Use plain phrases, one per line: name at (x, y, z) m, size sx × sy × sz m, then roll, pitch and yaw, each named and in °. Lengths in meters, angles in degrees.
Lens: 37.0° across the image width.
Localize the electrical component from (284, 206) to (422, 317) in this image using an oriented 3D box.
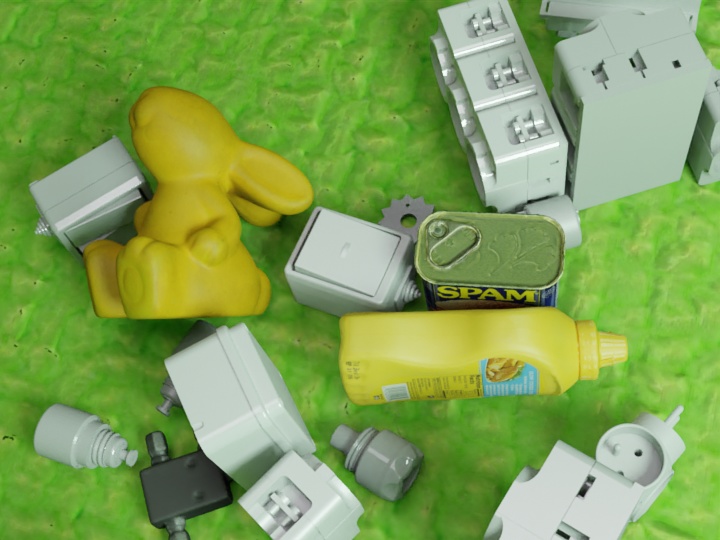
electrical component at (0.000, 0.000, 0.798) m, size 0.096 × 0.061 × 0.061 m, roll 18°, pitch 68°, yaw 16°

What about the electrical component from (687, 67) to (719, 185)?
electrical component at (0.273, -0.106, 0.795) m, size 0.050 × 0.089 × 0.055 m, roll -16°, pitch 63°, yaw 0°

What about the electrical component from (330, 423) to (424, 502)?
electrical component at (0.009, 0.128, 0.742) m, size 0.062 × 0.043 × 0.043 m, roll 28°, pitch 71°, yaw 21°

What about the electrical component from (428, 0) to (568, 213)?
electrical component at (0.104, -0.124, 0.828) m, size 0.062 × 0.089 × 0.150 m, roll -16°, pitch 63°, yaw 0°

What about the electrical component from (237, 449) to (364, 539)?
electrical component at (-0.035, 0.159, 0.707) m, size 0.056 × 0.089 × 0.050 m, roll -43°, pitch 66°, yaw -13°

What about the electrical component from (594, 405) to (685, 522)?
electrical component at (0.185, 0.120, 0.702) m, size 0.044 × 0.077 × 0.079 m, roll 39°, pitch 74°, yaw 23°

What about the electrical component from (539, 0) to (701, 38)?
electrical component at (0.213, -0.223, 0.876) m, size 0.121 × 0.063 × 0.078 m, roll 9°, pitch 66°, yaw 13°

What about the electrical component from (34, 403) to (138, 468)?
electrical component at (-0.198, 0.124, 0.776) m, size 0.078 × 0.040 × 0.040 m, roll 16°, pitch 67°, yaw 15°

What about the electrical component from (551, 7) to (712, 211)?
electrical component at (0.188, -0.115, 0.777) m, size 0.089 × 0.150 × 0.061 m, roll -17°, pitch 64°, yaw 0°

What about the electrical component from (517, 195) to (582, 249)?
electrical component at (0.129, -0.029, 0.805) m, size 0.078 × 0.040 × 0.040 m, roll -16°, pitch 63°, yaw 1°

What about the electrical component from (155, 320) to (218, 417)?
electrical component at (-0.122, 0.073, 0.791) m, size 0.040 × 0.040 × 0.078 m, roll 28°, pitch 71°, yaw 20°

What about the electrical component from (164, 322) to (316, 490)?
electrical component at (-0.079, 0.094, 0.733) m, size 0.057 × 0.113 × 0.078 m, roll -28°, pitch 63°, yaw -3°

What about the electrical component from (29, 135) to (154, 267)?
electrical component at (-0.211, -0.047, 0.852) m, size 0.096 × 0.061 × 0.061 m, roll -32°, pitch 64°, yaw -8°

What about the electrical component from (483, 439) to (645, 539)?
electrical component at (0.114, 0.170, 0.646) m, size 0.062 × 0.150 × 0.089 m, roll 29°, pitch 71°, yaw 19°
